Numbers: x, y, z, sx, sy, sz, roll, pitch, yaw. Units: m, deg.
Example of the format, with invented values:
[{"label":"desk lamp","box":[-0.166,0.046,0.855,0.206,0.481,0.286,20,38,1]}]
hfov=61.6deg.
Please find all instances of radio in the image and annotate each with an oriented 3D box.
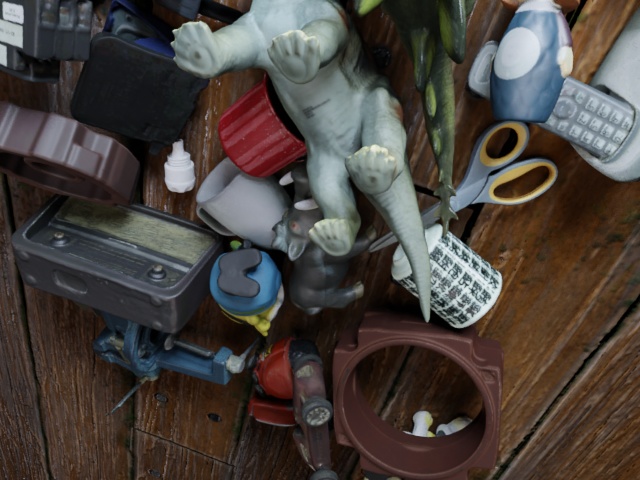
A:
[{"label":"radio","box":[-0.246,0.020,0.665,0.230,0.131,0.073,17,132,9]}]

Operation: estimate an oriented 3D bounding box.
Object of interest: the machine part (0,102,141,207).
[{"label":"machine part","box":[-0.291,-0.092,0.600,0.179,0.056,0.179,15,168,3]}]

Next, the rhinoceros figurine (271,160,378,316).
[{"label":"rhinoceros figurine","box":[-0.001,-0.002,0.588,0.112,0.073,0.190,-11,131,-15]}]

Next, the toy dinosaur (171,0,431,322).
[{"label":"toy dinosaur","box":[0.015,-0.127,0.463,0.131,0.192,0.404,-8,127,32]}]

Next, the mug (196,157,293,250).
[{"label":"mug","box":[-0.084,-0.033,0.617,0.109,0.081,0.107,-31,121,28]}]

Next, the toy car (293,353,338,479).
[{"label":"toy car","box":[-0.010,0.239,0.691,0.053,0.089,0.201,-9,124,-9]}]

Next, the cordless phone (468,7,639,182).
[{"label":"cordless phone","box":[0.230,-0.149,0.452,0.184,0.089,0.146,33,128,17]}]

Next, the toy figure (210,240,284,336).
[{"label":"toy figure","box":[-0.090,0.054,0.641,0.089,0.082,0.180,28,167,10]}]

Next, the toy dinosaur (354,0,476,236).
[{"label":"toy dinosaur","box":[0.074,-0.219,0.369,0.105,0.198,0.470,0,133,24]}]

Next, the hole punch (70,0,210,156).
[{"label":"hole punch","box":[-0.187,-0.172,0.564,0.115,0.092,0.142,17,129,-30]}]

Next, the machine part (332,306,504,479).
[{"label":"machine part","box":[0.119,0.190,0.663,0.201,0.087,0.201,3,106,17]}]

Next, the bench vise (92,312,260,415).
[{"label":"bench vise","box":[-0.215,0.154,0.758,0.241,0.129,0.223,15,125,15]}]

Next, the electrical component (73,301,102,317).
[{"label":"electrical component","box":[-0.342,0.062,0.784,0.078,0.045,0.102,-45,106,6]}]

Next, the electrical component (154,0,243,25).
[{"label":"electrical component","box":[-0.122,-0.237,0.491,0.119,0.075,0.047,16,128,-18]}]

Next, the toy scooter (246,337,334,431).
[{"label":"toy scooter","box":[-0.056,0.215,0.777,0.135,0.075,0.183,-6,124,18]}]

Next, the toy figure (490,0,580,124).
[{"label":"toy figure","box":[0.173,-0.171,0.423,0.064,0.058,0.154,10,101,18]}]

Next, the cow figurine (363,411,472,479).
[{"label":"cow figurine","box":[0.142,0.299,0.758,0.167,0.098,0.068,-18,112,20]}]

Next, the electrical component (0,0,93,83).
[{"label":"electrical component","box":[-0.261,-0.211,0.473,0.115,0.058,0.134,27,116,23]}]
